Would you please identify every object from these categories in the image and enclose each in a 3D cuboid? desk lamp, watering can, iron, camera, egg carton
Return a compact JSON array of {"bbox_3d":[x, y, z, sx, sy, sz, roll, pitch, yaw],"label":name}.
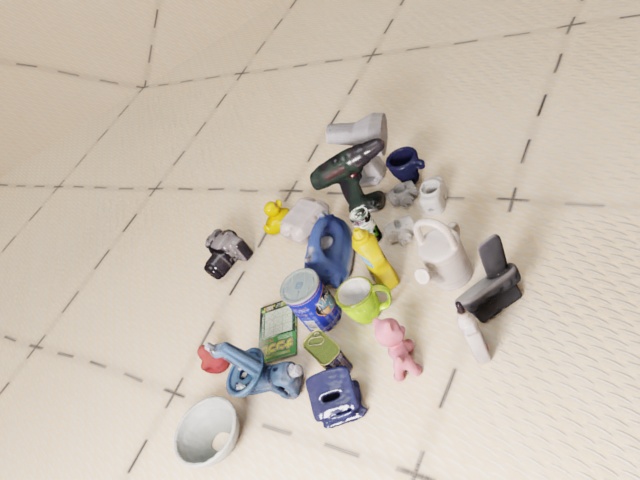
[{"bbox_3d":[0.118,-0.258,1.636,0.202,0.214,0.118,-8,48,27],"label":"desk lamp"},{"bbox_3d":[0.269,0.026,1.283,0.100,0.195,0.173,-10,47,26],"label":"watering can"},{"bbox_3d":[0.014,0.005,1.510,0.118,0.142,0.258,-10,47,26],"label":"iron"},{"bbox_3d":[-0.298,0.039,1.712,0.142,0.101,0.137,16,61,42],"label":"camera"},{"bbox_3d":[-0.044,-0.057,1.662,0.107,0.070,0.150,20,64,43],"label":"egg carton"}]

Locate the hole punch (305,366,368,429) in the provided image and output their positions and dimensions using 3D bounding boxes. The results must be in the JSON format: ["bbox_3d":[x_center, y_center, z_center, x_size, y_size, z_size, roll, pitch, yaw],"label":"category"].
[{"bbox_3d":[0.033,0.335,1.222,0.108,0.091,0.101,-23,42,13],"label":"hole punch"}]

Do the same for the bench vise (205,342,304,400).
[{"bbox_3d":[-0.146,0.278,1.295,0.207,0.220,0.121,-23,42,13],"label":"bench vise"}]

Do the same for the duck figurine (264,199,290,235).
[{"bbox_3d":[-0.140,-0.075,1.729,0.077,0.086,0.105,17,62,42],"label":"duck figurine"}]

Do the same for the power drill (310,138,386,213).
[{"bbox_3d":[0.100,-0.166,1.565,0.229,0.209,0.075,-18,44,18],"label":"power drill"}]

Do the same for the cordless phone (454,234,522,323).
[{"bbox_3d":[0.339,0.073,1.200,0.147,0.186,0.094,-38,41,-4],"label":"cordless phone"}]

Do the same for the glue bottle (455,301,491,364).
[{"bbox_3d":[0.297,0.175,1.140,0.037,0.174,0.078,-25,42,11],"label":"glue bottle"}]

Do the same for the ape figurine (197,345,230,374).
[{"bbox_3d":[-0.278,0.297,1.461,0.078,0.092,0.075,-44,42,-11],"label":"ape figurine"}]

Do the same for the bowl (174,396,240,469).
[{"bbox_3d":[-0.245,0.448,1.309,0.167,0.075,0.167,-18,44,18],"label":"bowl"}]

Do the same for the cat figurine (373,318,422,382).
[{"bbox_3d":[0.159,0.222,1.227,0.067,0.118,0.127,-26,42,10],"label":"cat figurine"}]

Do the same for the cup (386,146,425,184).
[{"bbox_3d":[0.250,-0.195,1.582,0.117,0.095,0.092,15,61,41],"label":"cup"}]
